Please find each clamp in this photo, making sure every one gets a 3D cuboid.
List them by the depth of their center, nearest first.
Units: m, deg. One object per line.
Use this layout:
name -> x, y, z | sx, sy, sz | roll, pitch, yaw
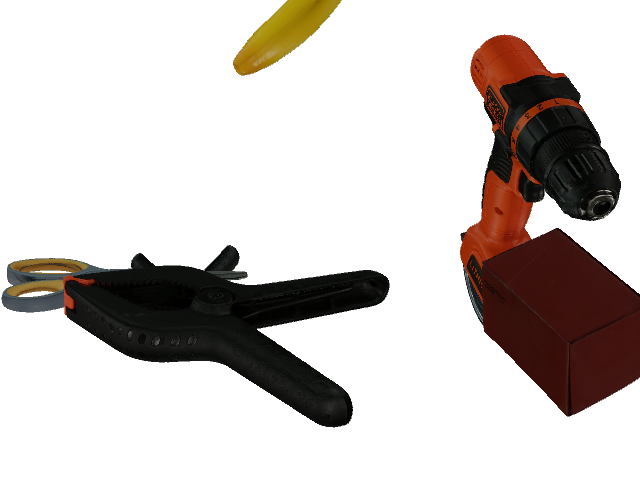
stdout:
clamp -> -0.059, 0.047, 0.682 | 0.210, 0.036, 0.164 | 11, 26, 15
clamp -> -0.136, 0.059, 1.149 | 0.120, 0.039, 0.171 | -15, 40, -7

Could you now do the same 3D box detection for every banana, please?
banana -> -0.012, -0.209, 0.925 | 0.070, 0.037, 0.197 | -17, 34, 39

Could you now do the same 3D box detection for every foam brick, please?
foam brick -> 0.126, 0.040, 0.553 | 0.051, 0.053, 0.078 | -22, 40, -16

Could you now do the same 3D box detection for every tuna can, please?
tuna can -> 0.179, 0.048, 1.119 | 0.033, 0.086, 0.086 | -15, 1, -5

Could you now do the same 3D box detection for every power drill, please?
power drill -> 0.148, -0.025, 0.744 | 0.057, 0.188, 0.184 | -6, 41, -9

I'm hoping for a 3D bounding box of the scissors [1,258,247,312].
scissors -> -0.169, 0.038, 0.869 | 0.202, 0.016, 0.096 | 4, 22, 12
